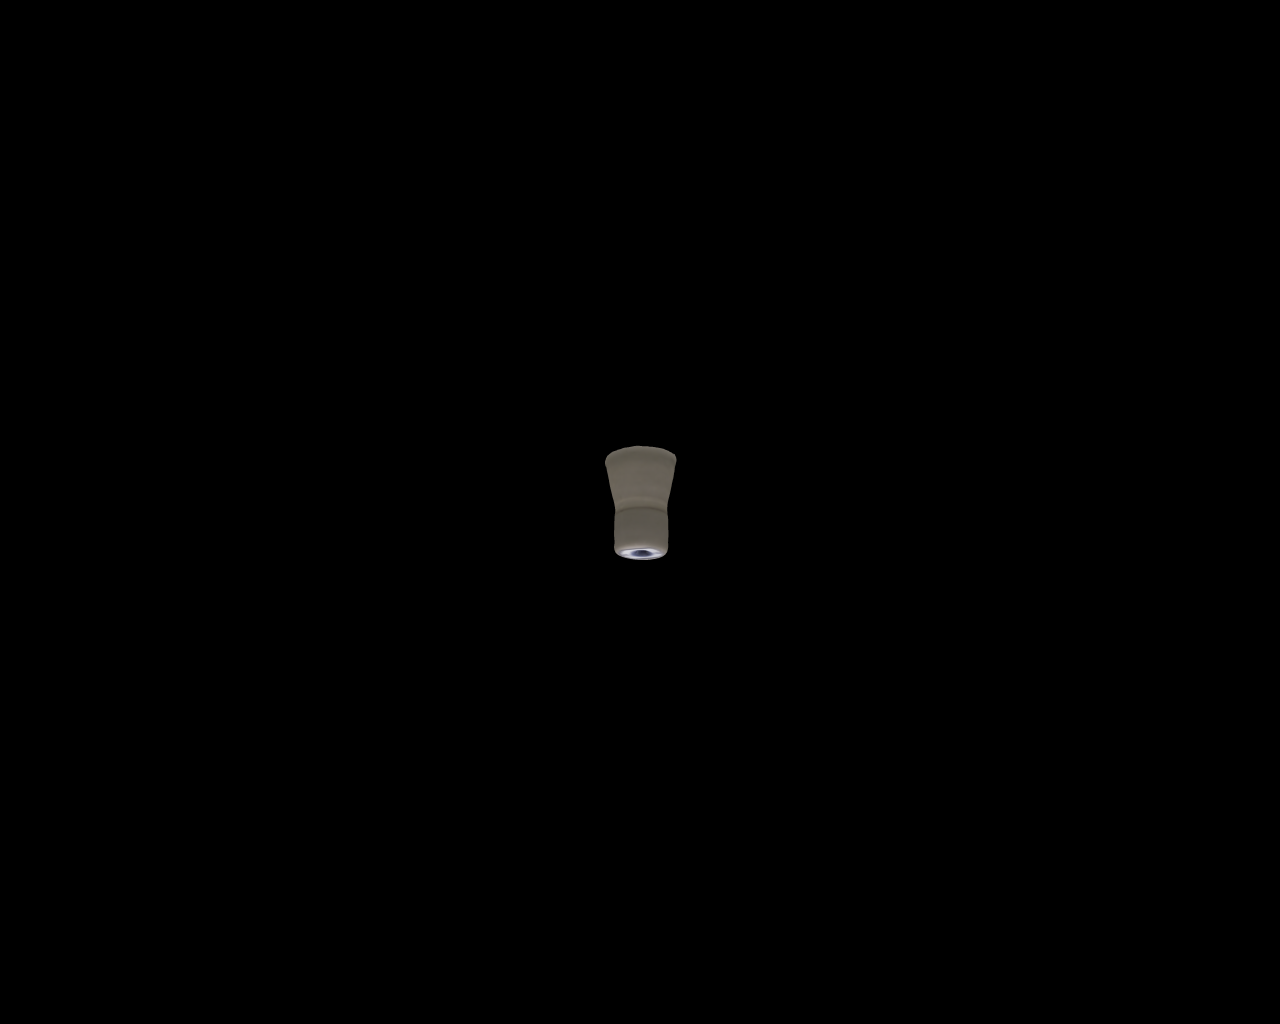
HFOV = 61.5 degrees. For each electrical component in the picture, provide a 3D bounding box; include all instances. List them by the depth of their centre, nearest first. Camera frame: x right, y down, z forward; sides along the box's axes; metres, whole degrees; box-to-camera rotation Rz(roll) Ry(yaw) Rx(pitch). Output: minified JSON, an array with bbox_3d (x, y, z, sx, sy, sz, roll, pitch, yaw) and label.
[{"bbox_3d":[0.001,-0.003,0.650,0.044,0.065,0.044,0,-18,0],"label":"electrical component"}]
